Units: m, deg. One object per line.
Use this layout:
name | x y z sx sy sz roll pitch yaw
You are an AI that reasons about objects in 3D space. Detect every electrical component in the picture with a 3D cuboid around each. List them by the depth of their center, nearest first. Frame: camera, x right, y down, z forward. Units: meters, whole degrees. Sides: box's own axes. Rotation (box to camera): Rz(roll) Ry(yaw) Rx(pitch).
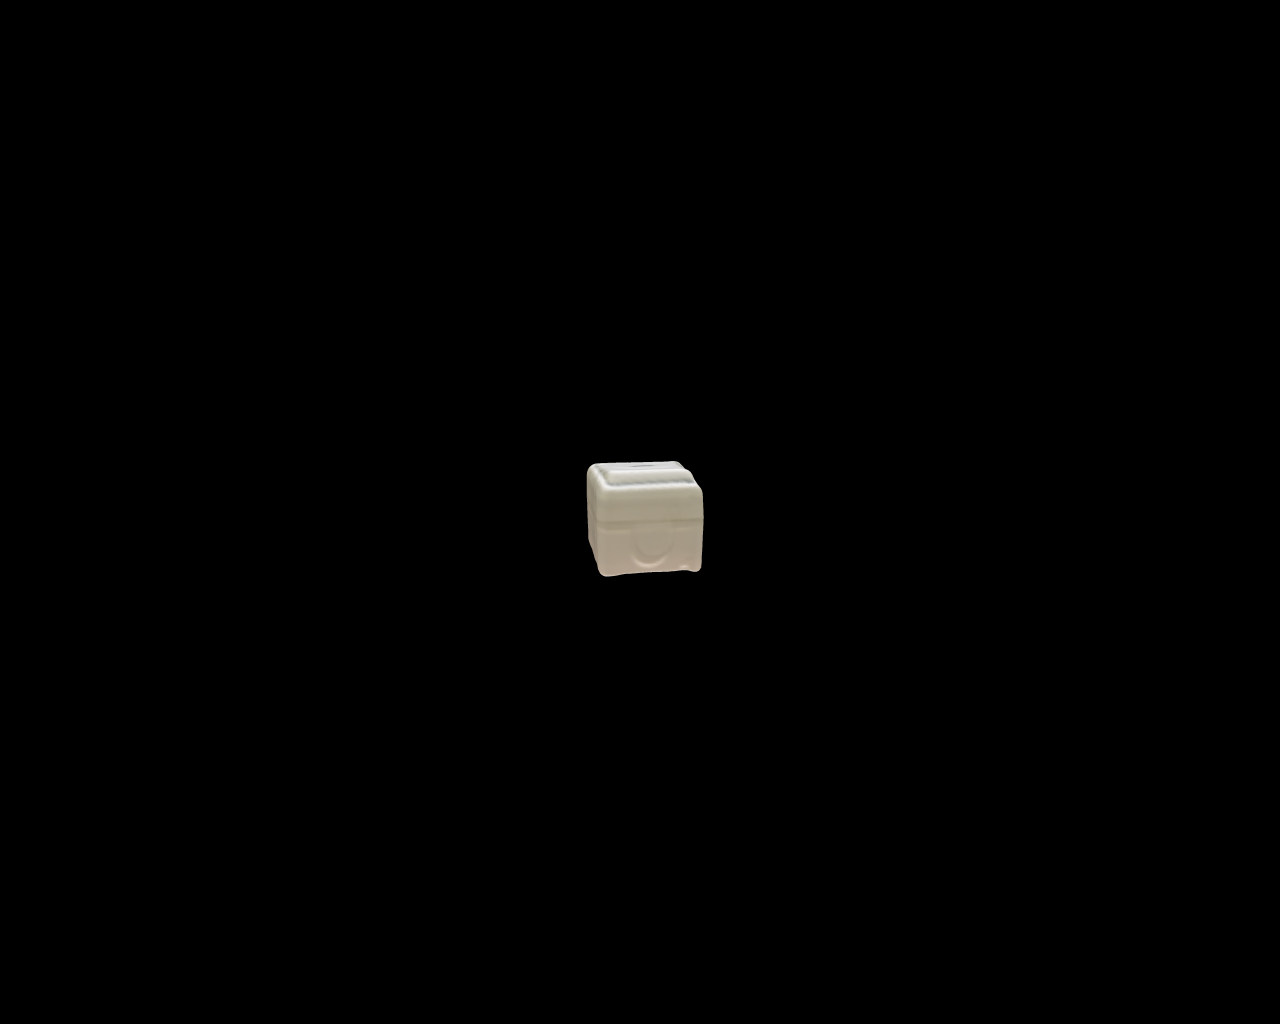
electrical component | 0.001 -0.003 0.650 0.062 0.061 0.096 -2 14 -7
